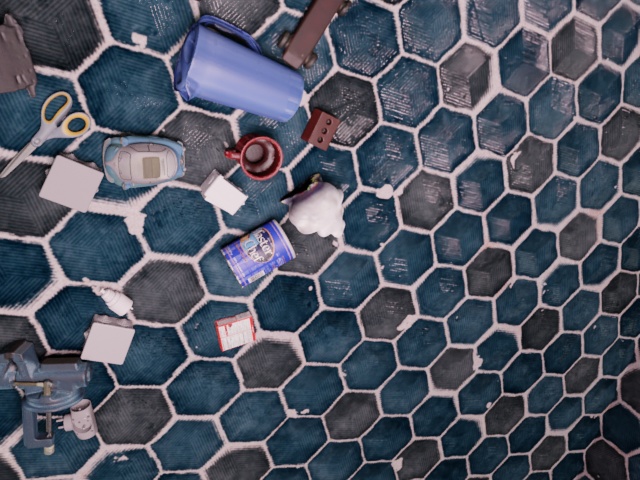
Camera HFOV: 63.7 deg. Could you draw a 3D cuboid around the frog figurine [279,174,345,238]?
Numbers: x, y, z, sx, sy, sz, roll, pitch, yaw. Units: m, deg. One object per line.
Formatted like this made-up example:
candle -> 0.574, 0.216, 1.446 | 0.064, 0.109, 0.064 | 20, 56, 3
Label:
frog figurine -> 0.004, -0.060, 1.197 | 0.139, 0.122, 0.158 | -45, 110, -24
